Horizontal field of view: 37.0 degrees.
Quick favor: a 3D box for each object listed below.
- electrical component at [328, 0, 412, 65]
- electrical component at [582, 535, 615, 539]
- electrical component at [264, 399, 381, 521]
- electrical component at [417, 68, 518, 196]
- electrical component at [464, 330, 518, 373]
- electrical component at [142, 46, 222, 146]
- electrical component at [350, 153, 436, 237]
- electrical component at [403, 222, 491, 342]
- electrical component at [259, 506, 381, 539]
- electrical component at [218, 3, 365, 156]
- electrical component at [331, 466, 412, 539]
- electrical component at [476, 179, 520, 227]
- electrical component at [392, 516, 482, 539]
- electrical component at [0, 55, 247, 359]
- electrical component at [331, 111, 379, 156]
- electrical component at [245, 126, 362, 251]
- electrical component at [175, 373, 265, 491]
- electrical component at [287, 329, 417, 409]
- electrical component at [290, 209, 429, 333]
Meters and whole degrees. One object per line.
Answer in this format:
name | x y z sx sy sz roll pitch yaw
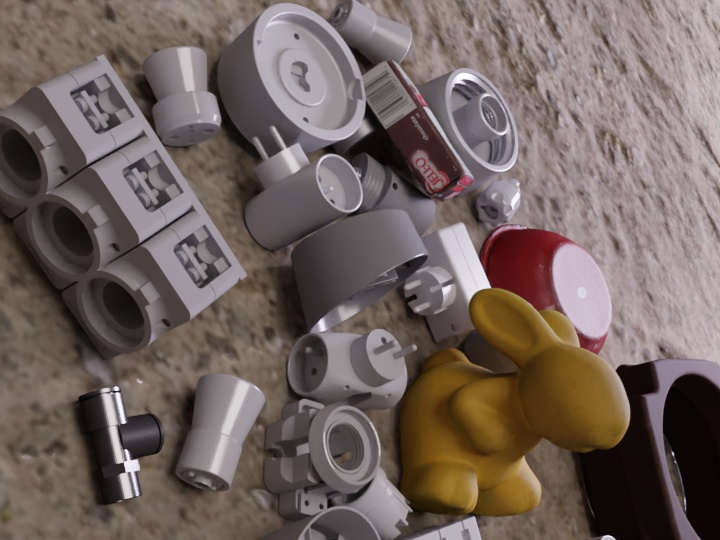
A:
electrical component | 0.005 -0.201 0.907 0.065 0.044 0.044 25 55 -32
electrical component | 0.177 0.234 0.859 0.044 0.065 0.044 23 56 -39
electrical component | -0.024 0.121 0.706 0.058 0.057 0.078 23 56 -38
electrical component | 0.095 -0.126 0.951 0.108 0.060 0.108 23 56 -39
electrical component | 0.132 0.082 0.893 0.089 0.056 0.050 56 41 -11
electrical component | -0.120 -0.117 0.728 0.045 0.045 0.055 -2 74 -47
electrical component | 0.016 -0.058 0.847 0.081 0.043 0.043 33 50 -33
electrical component | 0.061 0.014 0.856 0.076 0.047 0.083 -20 87 -49
electrical component | -0.026 0.199 0.660 0.099 0.064 0.099 23 56 -39
electrical component | -0.055 -0.134 0.793 0.108 0.060 0.108 23 56 -39
electrical component | 0.009 0.158 0.738 0.046 0.040 0.040 48 43 -28
electrical component | 0.130 -0.066 0.979 0.035 0.035 0.061 56 39 -11
electrical component | 0.044 0.210 0.740 0.089 0.050 0.055 -5 75 -47
electrical component | -0.150 -0.031 0.620 0.150 0.089 0.062 58 41 -9
electrical component | -0.013 -0.120 0.849 0.046 0.040 0.040 55 41 -2
electrical component | -0.049 -0.062 0.753 0.043 0.077 0.079 -35 97 -49
electrical component | -0.088 0.102 0.660 0.044 0.044 0.065 36 53 -30
electrical component | 0.004 0.065 0.746 0.077 0.079 0.043 17 56 -42
electrical component | 0.000 0.000 0.762 0.099 0.099 0.064 -4 69 -48
